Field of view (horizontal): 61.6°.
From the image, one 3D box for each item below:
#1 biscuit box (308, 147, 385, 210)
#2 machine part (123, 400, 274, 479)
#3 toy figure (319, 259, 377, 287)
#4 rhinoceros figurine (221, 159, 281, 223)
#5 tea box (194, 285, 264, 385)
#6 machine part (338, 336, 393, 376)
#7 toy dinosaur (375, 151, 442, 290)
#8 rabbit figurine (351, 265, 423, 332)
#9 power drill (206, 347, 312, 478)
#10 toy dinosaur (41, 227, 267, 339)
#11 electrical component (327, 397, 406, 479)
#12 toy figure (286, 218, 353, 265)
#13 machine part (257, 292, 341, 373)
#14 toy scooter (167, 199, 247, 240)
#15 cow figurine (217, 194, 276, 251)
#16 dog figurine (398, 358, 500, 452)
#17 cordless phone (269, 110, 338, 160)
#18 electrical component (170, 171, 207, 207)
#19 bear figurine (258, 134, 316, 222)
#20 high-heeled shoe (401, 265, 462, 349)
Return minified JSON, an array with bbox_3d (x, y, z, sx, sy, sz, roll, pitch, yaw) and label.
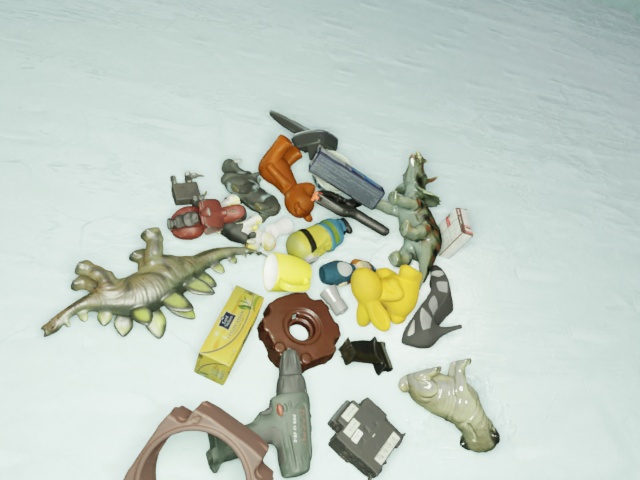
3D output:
[{"bbox_3d":[0.069,-0.154,1.368,0.202,0.062,0.059,31,20,-13],"label":"biscuit box"},{"bbox_3d":[-0.193,0.379,0.855,0.201,0.087,0.201,34,87,5],"label":"machine part"},{"bbox_3d":[0.073,0.077,1.281,0.154,0.058,0.064,-4,94,-26],"label":"toy figure"},{"bbox_3d":[-0.178,-0.127,1.330,0.190,0.073,0.112,43,52,13],"label":"rhinoceros figurine"},{"bbox_3d":[-0.179,0.187,1.068,0.068,0.098,0.170,26,51,0],"label":"tea box"},{"bbox_3d":[0.101,0.245,1.151,0.139,0.039,0.084,18,50,-38],"label":"machine part"},{"bbox_3d":[0.256,-0.031,1.400,0.192,0.131,0.405,5,61,-28],"label":"toy dinosaur"},{"bbox_3d":[0.130,0.121,1.217,0.173,0.122,0.162,24,78,-41],"label":"rabbit figurine"},{"bbox_3d":[-0.115,0.325,0.988,0.207,0.086,0.232,-3,67,-28],"label":"power drill"},{"bbox_3d":[-0.324,0.083,1.097,0.471,0.105,0.198,-31,75,-35],"label":"toy dinosaur"},{"bbox_3d":[0.084,0.378,1.047,0.134,0.058,0.115,42,49,13],"label":"electrical component"},{"bbox_3d":[-0.005,-0.003,1.295,0.089,0.082,0.180,47,53,11],"label":"toy figure"},{"bbox_3d":[-0.043,0.193,1.143,0.179,0.056,0.179,11,50,-13],"label":"machine part"},{"bbox_3d":[-0.258,-0.046,1.162,0.184,0.135,0.075,-13,87,12],"label":"toy scooter"},{"bbox_3d":[-0.184,-0.023,1.249,0.167,0.068,0.098,41,56,17],"label":"cow figurine"},{"bbox_3d":[0.267,0.357,1.119,0.172,0.121,0.190,-16,75,8],"label":"dog figurine"},{"bbox_3d":[-0.051,-0.291,1.477,0.184,0.088,0.146,35,10,18],"label":"cordless phone"},{"bbox_3d":[-0.315,-0.120,1.289,0.078,0.045,0.102,-1,55,-24],"label":"electrical component"},{"bbox_3d":[-0.064,-0.148,1.350,0.132,0.120,0.196,-46,67,4],"label":"bear figurine"},{"bbox_3d":[0.251,0.158,1.295,0.145,0.086,0.249,-13,35,6],"label":"high-heeled shoe"}]
